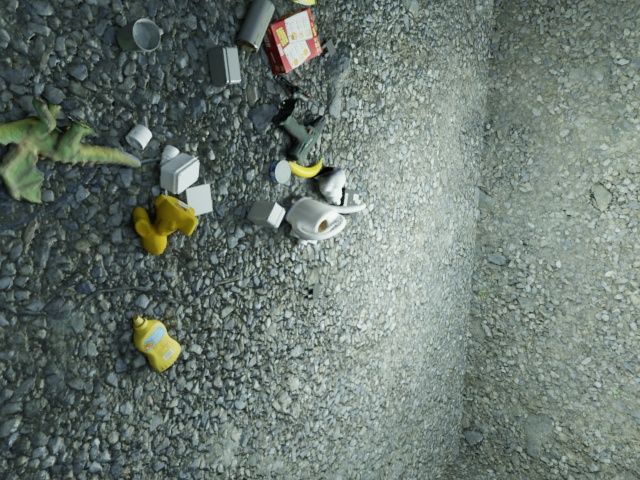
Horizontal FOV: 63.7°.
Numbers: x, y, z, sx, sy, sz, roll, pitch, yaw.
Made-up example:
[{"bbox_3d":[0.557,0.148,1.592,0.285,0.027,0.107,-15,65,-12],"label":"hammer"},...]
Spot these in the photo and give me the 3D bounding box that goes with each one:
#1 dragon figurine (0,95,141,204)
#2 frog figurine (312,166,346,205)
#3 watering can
[{"bbox_3d":[-0.650,-0.197,1.233,0.243,0.123,0.404,-56,135,-4],"label":"dragon figurine"},{"bbox_3d":[0.055,-0.208,2.053,0.157,0.122,0.140,65,30,-20],"label":"frog figurine"},{"bbox_3d":[0.006,-0.097,1.936,0.353,0.226,0.101,-34,143,-45],"label":"watering can"}]
